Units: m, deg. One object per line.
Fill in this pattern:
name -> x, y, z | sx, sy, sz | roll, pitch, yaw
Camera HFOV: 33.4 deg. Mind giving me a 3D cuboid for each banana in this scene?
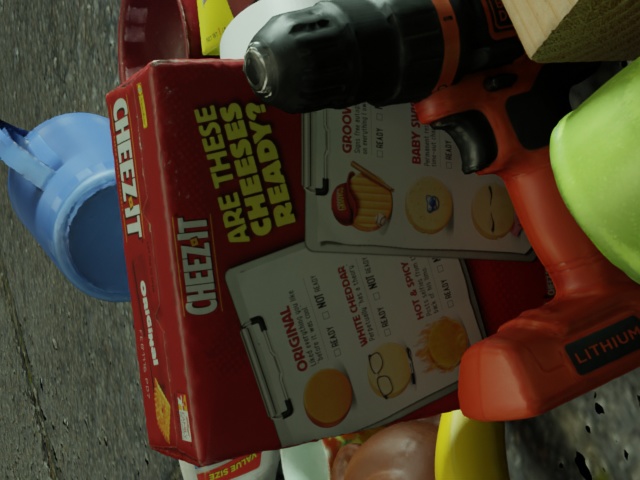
banana -> 0.093, 0.134, 0.517 | 0.198, 0.069, 0.037 | -119, 7, -53

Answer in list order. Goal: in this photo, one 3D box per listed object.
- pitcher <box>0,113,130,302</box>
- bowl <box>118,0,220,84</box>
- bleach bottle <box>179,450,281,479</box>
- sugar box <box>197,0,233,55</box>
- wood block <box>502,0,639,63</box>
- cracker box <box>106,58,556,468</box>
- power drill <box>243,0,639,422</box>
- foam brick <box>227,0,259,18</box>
pitcher -> -0.199, -0.034, 0.916 | 0.243, 0.149, 0.145 | -147, 47, -65
bowl -> -0.115, -0.147, 0.876 | 0.162, 0.055, 0.162 | 20, 113, 59
bleach bottle -> -0.064, 0.128, 0.817 | 0.068, 0.102, 0.251 | -101, 3, -80
sugar box -> -0.061, -0.230, 0.771 | 0.093, 0.048, 0.176 | -12, 87, 60
wood block -> 0.103, -0.182, 0.436 | 0.090, 0.090, 0.206 | -52, 51, 52
cracker box -> 0.019, 0.001, 0.497 | 0.072, 0.213, 0.164 | -10, 87, 61
power drill -> 0.071, -0.023, 0.451 | 0.057, 0.184, 0.187 | -15, 92, 63
foam brick -> -0.016, -0.165, 0.669 | 0.053, 0.078, 0.051 | 66, 149, 29
